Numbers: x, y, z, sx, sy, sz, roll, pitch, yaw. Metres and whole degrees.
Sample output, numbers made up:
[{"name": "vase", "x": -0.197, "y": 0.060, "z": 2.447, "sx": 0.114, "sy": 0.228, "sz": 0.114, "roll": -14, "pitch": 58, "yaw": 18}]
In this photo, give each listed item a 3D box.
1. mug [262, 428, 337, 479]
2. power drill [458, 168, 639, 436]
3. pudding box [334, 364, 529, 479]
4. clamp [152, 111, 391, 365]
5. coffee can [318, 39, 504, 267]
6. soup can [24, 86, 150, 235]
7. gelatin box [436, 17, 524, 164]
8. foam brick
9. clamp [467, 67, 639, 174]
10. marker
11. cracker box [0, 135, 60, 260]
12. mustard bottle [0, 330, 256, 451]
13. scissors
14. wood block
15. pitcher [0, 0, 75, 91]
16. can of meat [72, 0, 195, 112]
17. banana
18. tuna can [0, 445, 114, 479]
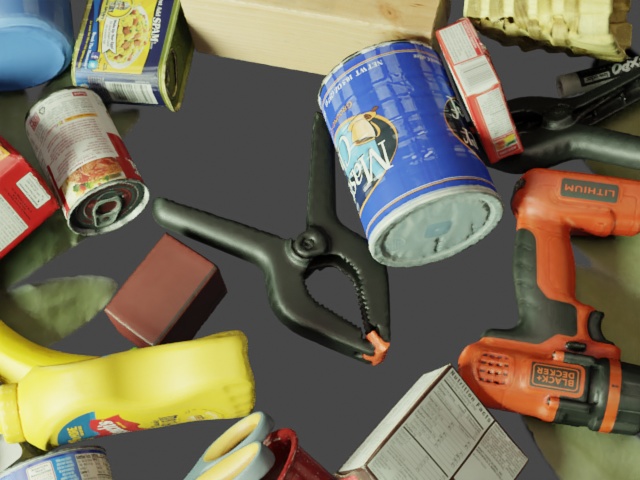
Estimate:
[{"name": "mug", "x": -0.019, "y": 0.181, "z": 0.715, "sx": 0.081, "sy": 0.117, "sz": 0.093, "roll": 43, "pitch": 109, "yaw": -13}, {"name": "power drill", "x": 0.200, "y": 0.046, "z": 0.775, "sx": 0.184, "sy": 0.057, "sz": 0.187, "roll": 9, "pitch": 67, "yaw": 6}, {"name": "pudding box", "x": 0.077, "y": 0.152, "z": 0.713, "sx": 0.090, "sy": 0.039, "sz": 0.113, "roll": 50, "pitch": 51, "yaw": -2}, {"name": "clamp", "x": -0.005, "y": 0.001, "z": 0.823, "sx": 0.164, "sy": 0.036, "sz": 0.210, "roll": -37, "pitch": 71, "yaw": -18}, {"name": "coffee can", "x": 0.066, "y": -0.065, "z": 0.807, "sx": 0.103, "sy": 0.103, "sz": 0.140, "roll": -17, "pitch": 63, "yaw": -3}, {"name": "soup can", "x": -0.187, "y": -0.064, "z": 0.850, "sx": 0.068, "sy": 0.068, "sz": 0.102, "roll": -27, "pitch": 66, "yaw": -7}, {"name": "gelatin box", "x": 0.121, "y": -0.114, "z": 0.805, "sx": 0.030, "sy": 0.073, "sz": 0.089, "roll": -22, "pitch": 45, "yaw": 8}, {"name": "foam brick", "x": -0.115, "y": 0.046, "z": 0.804, "sx": 0.051, "sy": 0.053, "sz": 0.078, "roll": 31, "pitch": 71, "yaw": 17}, {"name": "clamp", "x": 0.192, "y": -0.080, "z": 0.821, "sx": 0.171, "sy": 0.039, "sz": 0.120, "roll": -14, "pitch": 34, "yaw": 11}, {"name": "marker", "x": 0.254, "y": -0.140, "z": 0.872, "sx": 0.121, "sy": 0.020, "sz": 0.020, "roll": -15, "pitch": 66, "yaw": -2}, {"name": "cracker box", "x": -0.328, "y": -0.009, "z": 0.816, "sx": 0.213, "sy": 0.072, "sz": 0.164, "roll": -44, "pitch": 50, "yaw": -13}, {"name": "mustard bottle", "x": -0.143, "y": 0.108, "z": 0.741, "sx": 0.191, "sy": 0.096, "sz": 0.058, "roll": -9, "pitch": 72, "yaw": -9}, {"name": "scissors", "x": -0.101, "y": 0.176, "z": 0.735, "sx": 0.016, "sy": 0.202, "sz": 0.096, "roll": 50, "pitch": 32, "yaw": -12}, {"name": "wood block", "x": 0.000, "y": -0.198, "z": 0.881, "sx": 0.206, "sy": 0.091, "sz": 0.090, "roll": 11, "pitch": 67, "yaw": 10}, {"name": "pitcher", "x": -0.289, "y": -0.251, "z": 0.917, "sx": 0.144, "sy": 0.149, "sz": 0.243, "roll": -4, "pitch": 67, "yaw": -23}, {"name": "can of meat", "x": -0.155, "y": -0.161, "z": 0.897, "sx": 0.084, "sy": 0.057, "sz": 0.102, "roll": 5, "pitch": 66, "yaw": 9}, {"name": "banana", "x": -0.235, "y": 0.075, "z": 0.813, "sx": 0.198, "sy": 0.037, "sz": 0.069, "roll": 25, "pitch": 50, "yaw": 13}, {"name": "tuna can", "x": -0.185, "y": 0.174, "z": 0.736, "sx": 0.086, "sy": 0.086, "sz": 0.034, "roll": -21, "pitch": 69, "yaw": -5}]
